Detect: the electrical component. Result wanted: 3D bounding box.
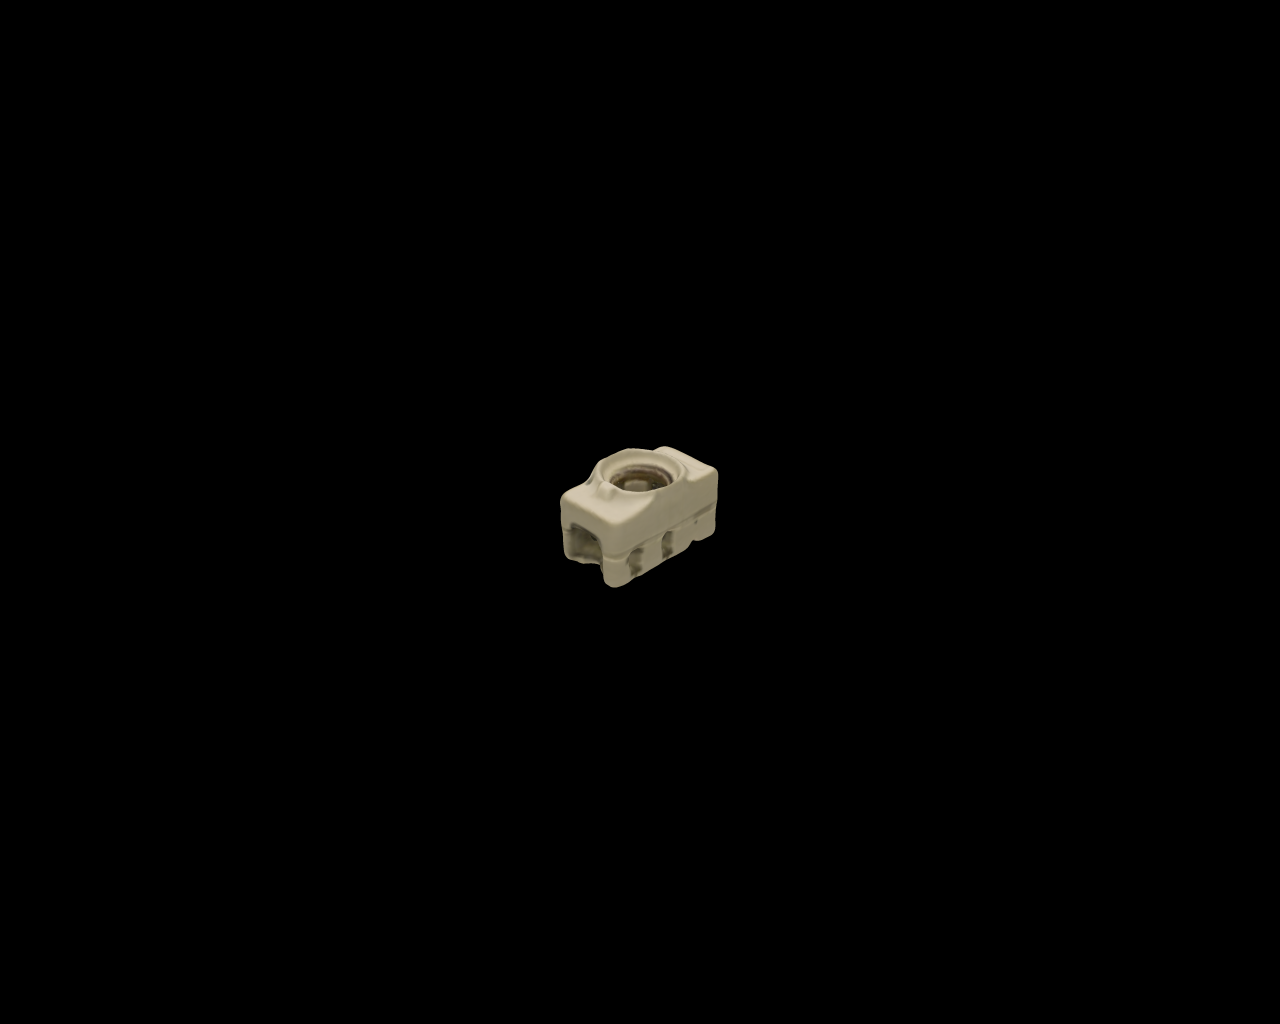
[{"bbox_3d":[0.001,-0.003,0.650,0.090,0.055,0.050,-27,42,-36],"label":"electrical component"}]
